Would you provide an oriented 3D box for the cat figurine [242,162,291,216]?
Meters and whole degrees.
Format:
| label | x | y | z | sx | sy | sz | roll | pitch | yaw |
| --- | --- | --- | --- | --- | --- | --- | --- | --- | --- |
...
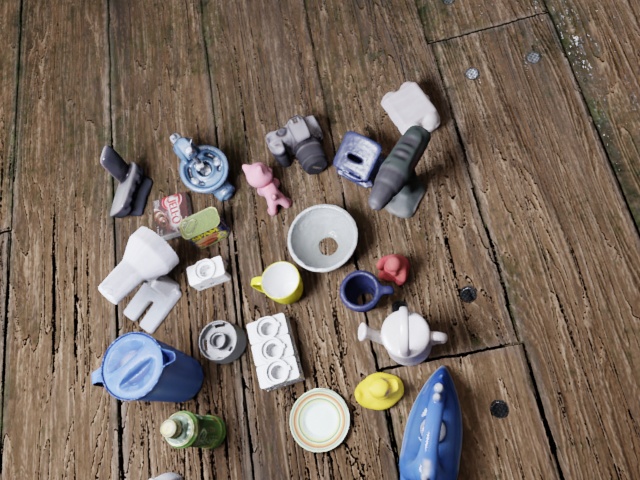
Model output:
| label | x | y | z | sx | sy | sz | roll | pitch | yaw |
| --- | --- | --- | --- | --- | --- | --- | --- | --- | --- |
| cat figurine | -0.134 | -0.137 | 1.402 | 0.067 | 0.118 | 0.127 | -33 | 67 | -1 |

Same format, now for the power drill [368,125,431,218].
| label | x | y | z | sx | sy | sz | roll | pitch | yaw |
| --- | --- | --- | --- | --- | --- | --- | --- | --- | --- |
| power drill | 0.181 | -0.131 | 1.282 | 0.075 | 0.209 | 0.230 | 22 | 76 | 19 |

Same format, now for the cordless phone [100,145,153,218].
| label | x | y | z | sx | sy | sz | roll | pitch | yaw |
| --- | --- | --- | --- | --- | --- | --- | --- | --- | --- |
| cordless phone | -0.517 | -0.146 | 1.452 | 0.094 | 0.185 | 0.147 | 3 | 71 | 14 |

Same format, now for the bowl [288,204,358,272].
| label | x | y | z | sx | sy | sz | roll | pitch | yaw |
| --- | --- | --- | --- | --- | --- | --- | --- | --- | --- |
| bowl | 0.012 | 0.005 | 1.341 | 0.167 | 0.075 | 0.167 | -4 | 69 | 11 |

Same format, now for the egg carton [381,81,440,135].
| label | x | y | z | sx | sy | sz | roll | pitch | yaw |
| --- | --- | --- | --- | --- | --- | --- | --- | --- | --- |
| egg carton | 0.225 | -0.319 | 1.417 | 0.107 | 0.069 | 0.150 | -31 | 67 | 0 |

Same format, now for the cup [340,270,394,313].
| label | x | y | z | sx | sy | sz | roll | pitch | yaw |
| --- | --- | --- | --- | --- | --- | --- | --- | --- | --- |
| cup | 0.108 | 0.121 | 1.266 | 0.117 | 0.095 | 0.091 | -4 | 69 | 11 |

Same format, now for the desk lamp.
| label | x | y | z | sx | sy | sz | roll | pitch | yaw |
| --- | --- | --- | --- | --- | --- | --- | --- | --- | --- |
| desk lamp | -0.404 | 0.093 | 1.324 | 0.117 | 0.214 | 0.203 | 30 | 79 | 21 |

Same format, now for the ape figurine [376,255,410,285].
| label | x | y | z | sx | sy | sz | roll | pitch | yaw |
| --- | --- | --- | --- | --- | --- | --- | --- | --- | --- |
| ape figurine | 0.165 | 0.061 | 1.278 | 0.076 | 0.092 | 0.077 | -33 | 67 | -1 |

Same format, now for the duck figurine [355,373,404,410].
| label | x | y | z | sx | sy | sz | roll | pitch | yaw |
| --- | --- | --- | --- | --- | --- | --- | --- | --- | --- |
| duck figurine | 0.121 | 0.314 | 1.198 | 0.104 | 0.086 | 0.077 | -15 | 68 | 7 |

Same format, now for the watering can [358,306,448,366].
| label | x | y | z | sx | sy | sz | roll | pitch | yaw |
| --- | --- | --- | --- | --- | --- | --- | --- | --- | --- |
| watering can | 0.168 | 0.197 | 1.172 | 0.173 | 0.194 | 0.101 | -20 | 67 | 5 |

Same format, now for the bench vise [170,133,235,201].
| label | x | y | z | sx | sy | sz | roll | pitch | yaw |
| --- | --- | --- | --- | --- | --- | --- | --- | --- | --- |
| bench vise | -0.320 | -0.197 | 1.409 | 0.207 | 0.220 | 0.121 | 26 | 78 | 20 |

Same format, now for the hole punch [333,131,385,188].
| label | x | y | z | sx | sy | sz | roll | pitch | yaw |
| --- | --- | --- | --- | --- | --- | --- | --- | --- | --- |
| hole punch | 0.094 | -0.195 | 1.388 | 0.108 | 0.091 | 0.101 | 29 | 79 | 20 |

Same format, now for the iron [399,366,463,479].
| label | x | y | z | sx | sy | sz | roll | pitch | yaw |
| --- | --- | --- | --- | --- | --- | --- | --- | --- | --- |
| iron | 0.223 | 0.367 | 1.126 | 0.118 | 0.142 | 0.258 | 7 | 72 | 15 |

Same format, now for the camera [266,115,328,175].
| label | x | y | z | sx | sy | sz | roll | pitch | yaw |
| --- | --- | --- | --- | --- | --- | --- | --- | --- | --- |
| camera | -0.049 | -0.230 | 1.427 | 0.143 | 0.101 | 0.136 | -26 | 67 | 2 |

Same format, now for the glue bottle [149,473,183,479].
| label | x | y | z | sx | sy | sz | roll | pitch | yaw |
| --- | --- | --- | --- | --- | --- | --- | --- | --- | --- |
| glue bottle | -0.342 | 0.521 | 1.175 | 0.037 | 0.173 | 0.078 | 18 | 75 | 18 |
